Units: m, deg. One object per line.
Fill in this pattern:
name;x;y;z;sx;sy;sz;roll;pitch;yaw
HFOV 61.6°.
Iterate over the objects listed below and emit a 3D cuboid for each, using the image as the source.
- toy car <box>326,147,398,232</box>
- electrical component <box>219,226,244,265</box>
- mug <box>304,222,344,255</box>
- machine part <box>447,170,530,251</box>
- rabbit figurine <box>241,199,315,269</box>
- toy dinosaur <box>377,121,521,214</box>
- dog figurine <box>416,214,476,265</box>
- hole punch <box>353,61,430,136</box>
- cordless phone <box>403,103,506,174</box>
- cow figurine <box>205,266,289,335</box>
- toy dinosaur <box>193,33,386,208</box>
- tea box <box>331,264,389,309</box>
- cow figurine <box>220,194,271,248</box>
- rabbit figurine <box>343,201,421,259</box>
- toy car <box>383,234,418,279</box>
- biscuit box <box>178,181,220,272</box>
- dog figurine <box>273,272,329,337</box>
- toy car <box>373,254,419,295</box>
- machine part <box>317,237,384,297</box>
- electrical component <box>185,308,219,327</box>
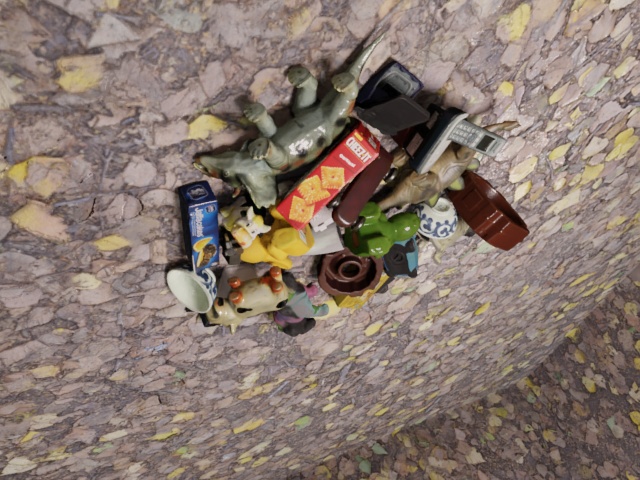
toy car;0.090;-0.112;1.150;0.202;0.089;0.053;-57;-165;-18
electrical component;-0.195;0.008;1.130;0.045;0.102;0.078;-3;125;-29
mug;-0.003;-0.004;1.280;0.107;0.080;0.109;-15;179;6
machine part;0.434;-0.074;1.396;0.201;0.201;0.087;14;129;-46
rabbit figurine;-0.108;-0.001;1.193;0.173;0.122;0.162;-20;157;10
toy dinosaur;0.246;-0.145;1.257;0.471;0.105;0.198;-28;152;16
dog figurine;0.355;-0.049;1.481;0.190;0.121;0.172;-39;151;-12
hole punch;0.139;-0.272;1.043;0.116;0.092;0.142;-16;159;37
cordless phone;0.280;-0.188;1.102;0.184;0.089;0.146;15;123;-27
cow figurine;-0.166;0.142;1.220;0.195;0.086;0.127;-16;134;0
toy dinosaur;-0.030;-0.198;0.978;0.405;0.131;0.192;-32;159;-5
tea box;0.116;0.116;1.521;0.098;0.068;0.169;13;128;-44
cow figurine;-0.137;-0.041;1.052;0.098;0.167;0.068;-37;116;0
rabbit figurine;0.151;-0.012;1.247;0.170;0.121;0.159;-11;160;-22
toy car;0.217;0.024;1.438;0.109;0.103;0.161;-3;129;28
biscuit box;-0.241;-0.024;1.081;0.059;0.063;0.202;-16;144;-21
dog figurine;-0.098;0.163;1.394;0.219;0.109;0.191;20;125;-43
toy car;0.204;0.094;1.572;0.201;0.056;0.073;-44;150;22
machine part;0.077;0.069;1.391;0.179;0.056;0.179;-2;126;-3
electrical component;-0.268;0.176;1.331;0.119;0.048;0.074;5;132;-42
